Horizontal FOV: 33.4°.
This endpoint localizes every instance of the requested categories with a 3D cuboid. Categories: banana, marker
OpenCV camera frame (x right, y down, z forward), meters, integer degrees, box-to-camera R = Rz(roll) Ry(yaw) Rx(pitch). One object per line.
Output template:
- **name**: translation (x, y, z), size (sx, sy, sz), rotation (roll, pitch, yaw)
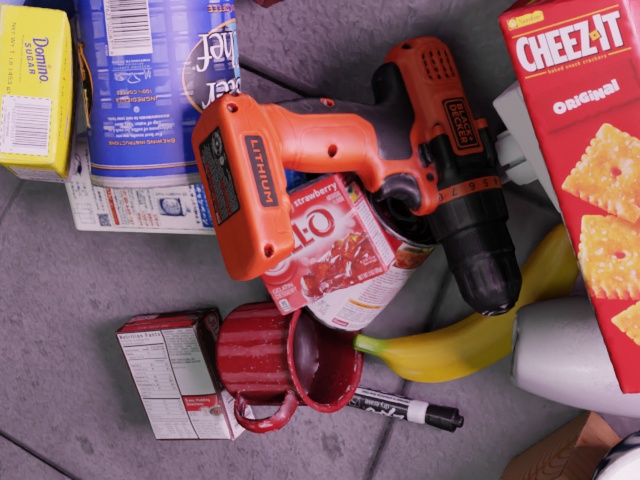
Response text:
- **banana**: translation (0.115, 0.055, 0.746), size (0.198, 0.037, 0.069), rotation (-33, 125, 31)
- **marker**: translation (0.055, 0.129, 0.838), size (0.121, 0.020, 0.020), rotation (10, 118, 25)

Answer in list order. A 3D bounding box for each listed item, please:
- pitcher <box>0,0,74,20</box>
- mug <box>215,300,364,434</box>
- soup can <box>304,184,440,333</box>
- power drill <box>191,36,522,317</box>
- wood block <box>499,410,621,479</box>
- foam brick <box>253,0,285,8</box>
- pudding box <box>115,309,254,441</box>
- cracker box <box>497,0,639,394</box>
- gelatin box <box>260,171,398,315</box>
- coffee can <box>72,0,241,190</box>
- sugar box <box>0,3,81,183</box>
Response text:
- **pitcher**: translation (-0.229, -0.191, 0.761), size (0.243, 0.144, 0.149), rotation (-28, 83, 31)
- **mug**: translation (-0.029, 0.096, 0.813), size (0.082, 0.117, 0.093), rotation (-7, 138, 37)
- **soup can**: translation (0.034, 0.010, 0.760), size (0.068, 0.068, 0.102), rotation (42, 126, 5)
- **power drill**: translation (0.027, -0.029, 0.643), size (0.057, 0.187, 0.184), rotation (-36, 69, 57)
- **wood block**: translation (0.221, 0.236, 0.752), size (0.206, 0.090, 0.091), rotation (46, 128, 2)
- **foam brick**: translation (-0.028, -0.201, 0.701), size (0.051, 0.052, 0.078), rotation (39, 126, 8)
- **pudding box**: translation (-0.116, 0.117, 0.916), size (0.090, 0.039, 0.113), rotation (-6, 108, 32)
- **cracker box**: translation (0.182, -0.049, 0.588), size (0.072, 0.164, 0.213), rotation (-12, 107, 31)
- **gelatin box**: translation (-0.005, 0.001, 0.708), size (0.089, 0.030, 0.073), rotation (-23, 101, 27)
- **coffee can**: translation (-0.101, -0.109, 0.677), size (0.103, 0.102, 0.140), rotation (2, 103, 28)
- **sugar box**: translation (-0.184, -0.089, 0.704), size (0.048, 0.176, 0.093), rotation (5, 89, -7)
